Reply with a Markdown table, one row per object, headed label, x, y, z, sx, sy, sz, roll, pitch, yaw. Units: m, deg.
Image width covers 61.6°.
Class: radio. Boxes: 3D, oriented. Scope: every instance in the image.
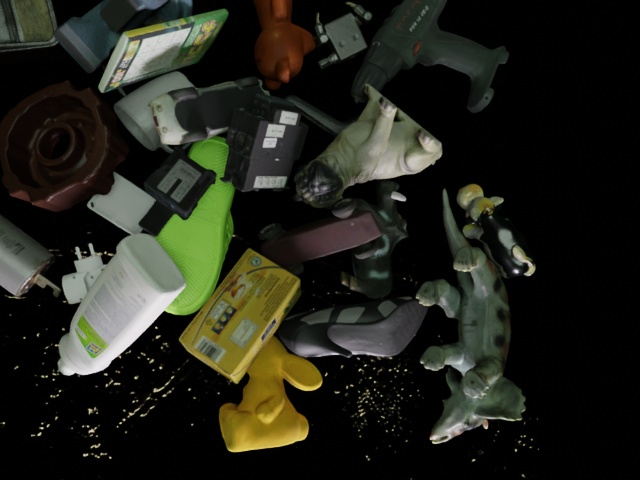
| label | x | y | z | sx | sy | sz | roll | pitch | yaw |
| --- | --- | --- | --- | --- | --- | --- | --- | --- | --- |
| radio | -0.437 | -0.361 | 0.732 | 0.131 | 0.073 | 0.229 | -13 | 95 | -10 |

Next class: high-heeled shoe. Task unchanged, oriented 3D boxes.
| label | x | y | z | sx | sy | sz | roll | pitch | yaw |
| --- | --- | --- | --- | --- | --- | --- | --- | --- | --- |
| high-heeled shoe | 0.055 | 0.129 | 0.859 | 0.249 | 0.145 | 0.086 | -15 | 112 | -44 |

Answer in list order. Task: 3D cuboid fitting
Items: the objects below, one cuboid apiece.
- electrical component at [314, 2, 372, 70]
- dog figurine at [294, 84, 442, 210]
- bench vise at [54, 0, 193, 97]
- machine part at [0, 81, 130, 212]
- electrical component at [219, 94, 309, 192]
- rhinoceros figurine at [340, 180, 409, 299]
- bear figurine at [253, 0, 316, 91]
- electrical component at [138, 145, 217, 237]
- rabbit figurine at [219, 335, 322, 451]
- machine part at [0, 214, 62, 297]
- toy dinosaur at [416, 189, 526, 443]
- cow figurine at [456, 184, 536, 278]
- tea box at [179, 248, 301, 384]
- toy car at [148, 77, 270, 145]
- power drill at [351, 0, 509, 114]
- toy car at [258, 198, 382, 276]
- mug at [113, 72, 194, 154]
| label | x | y | z | sx | sy | sz | roll | pitch | yaw |
| --- | --- | --- | --- | --- | --- | --- | --- | --- | --- |
| electrical component | 0.034 | -0.320 | 0.837 | 0.102 | 0.045 | 0.078 | -23 | 96 | -8 |
| dog figurine | 0.074 | -0.109 | 0.808 | 0.172 | 0.121 | 0.190 | 33 | 107 | -16 |
| bench vise | -0.240 | -0.328 | 0.740 | 0.128 | 0.224 | 0.240 | 43 | 55 | -15 |
| machine part | -0.354 | -0.127 | 0.737 | 0.179 | 0.056 | 0.179 | -3 | 76 | 10 |
| electrical component | -0.078 | -0.139 | 0.777 | 0.058 | 0.115 | 0.134 | 26 | 108 | 28 |
| rhinoceros figurine | 0.088 | -0.001 | 0.852 | 0.112 | 0.073 | 0.190 | 5 | 93 | -10 |
| bear figurine | -0.044 | -0.328 | 0.786 | 0.132 | 0.120 | 0.195 | -17 | 98 | -13 |
| electrical component | -0.208 | -0.064 | 0.749 | 0.075 | 0.048 | 0.119 | 39 | 73 | -3 |
| rabbit figurine | -0.078 | 0.220 | 0.816 | 0.162 | 0.122 | 0.173 | -7 | 76 | -5 |
| machine part | -0.463 | -0.001 | 0.746 | 0.243 | 0.079 | 0.079 | 41 | 86 | -9 |
| toy dinosaur | 0.253 | 0.132 | 0.869 | 0.192 | 0.131 | 0.404 | 17 | 75 | -50 |
| cow figurine | 0.284 | -0.014 | 0.876 | 0.068 | 0.098 | 0.167 | -35 | 99 | -1 |
| tea box | -0.112 | 0.109 | 0.785 | 0.098 | 0.068 | 0.169 | 32 | 67 | 14 |
| toy car | -0.148 | -0.187 | 0.772 | 0.202 | 0.056 | 0.073 | -27 | 108 | -43 |
| power drill | 0.180 | -0.281 | 0.856 | 0.207 | 0.086 | 0.232 | 25 | 86 | -4 |
| toy car | -0.002 | -0.002 | 0.798 | 0.202 | 0.053 | 0.089 | -19 | 108 | 30 |
| mug | -0.222 | -0.185 | 0.780 | 0.109 | 0.081 | 0.107 | 44 | 74 | -4 |
